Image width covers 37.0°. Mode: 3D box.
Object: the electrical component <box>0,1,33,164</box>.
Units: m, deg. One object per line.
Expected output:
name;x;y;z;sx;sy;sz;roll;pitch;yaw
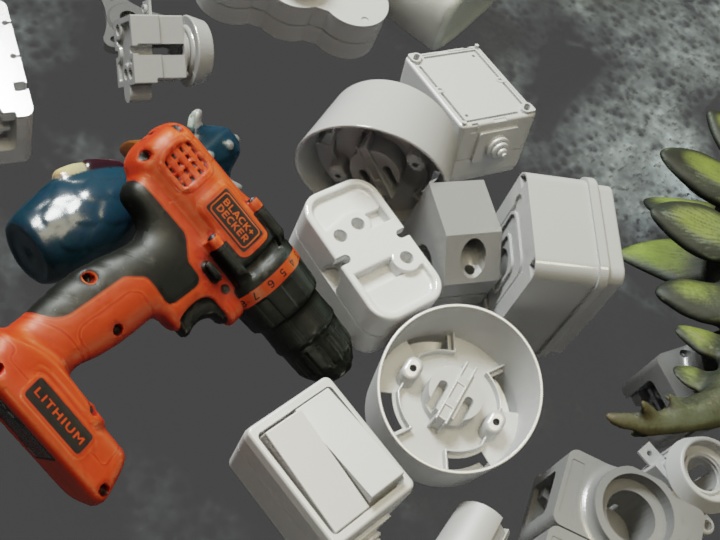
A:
electrical component;-0.235;-0.112;0.661;0.050;0.055;0.089;-10;64;-24

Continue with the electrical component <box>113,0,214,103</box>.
electrical component;-0.131;-0.146;0.720;0.055;0.048;0.066;-7;98;-29

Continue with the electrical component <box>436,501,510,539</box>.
electrical component;0.060;0.160;0.612;0.040;0.040;0.046;37;50;4

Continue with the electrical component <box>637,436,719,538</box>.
electrical component;0.203;0.132;0.667;0.048;0.055;0.066;-32;74;-31

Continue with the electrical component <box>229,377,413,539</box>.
electrical component;-0.017;0.117;0.597;0.062;0.061;0.096;-32;75;-31

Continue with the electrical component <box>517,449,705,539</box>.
electrical component;0.132;0.189;0.605;0.089;0.061;0.150;26;56;-3

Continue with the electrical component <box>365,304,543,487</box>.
electrical component;0.054;0.077;0.643;0.099;0.064;0.099;8;58;-14

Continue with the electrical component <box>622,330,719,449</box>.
electrical component;0.231;0.075;0.710;0.089;0.055;0.050;-14;66;-25

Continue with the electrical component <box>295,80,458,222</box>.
electrical component;0.013;-0.073;0.698;0.099;0.099;0.064;27;49;-2

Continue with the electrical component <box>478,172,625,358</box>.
electrical component;0.116;-0.001;0.682;0.057;0.113;0.078;6;59;-12

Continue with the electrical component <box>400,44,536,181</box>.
electrical component;0.073;-0.102;0.748;0.062;0.061;0.096;-14;51;-26

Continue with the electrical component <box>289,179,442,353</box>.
electrical component;0.000;0.000;0.673;0.054;0.059;0.095;-25;71;-29

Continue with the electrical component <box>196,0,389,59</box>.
electrical component;-0.045;-0.207;0.772;0.138;0.073;0.052;15;57;-10
